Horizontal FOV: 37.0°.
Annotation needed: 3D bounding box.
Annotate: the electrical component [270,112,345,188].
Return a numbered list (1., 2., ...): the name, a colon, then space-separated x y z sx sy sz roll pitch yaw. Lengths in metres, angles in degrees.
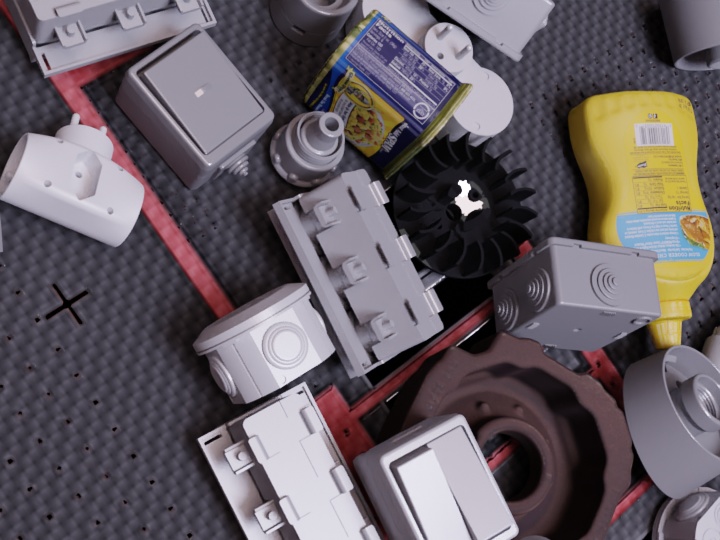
1. electrical component: -0.030 -0.086 0.721 0.048 0.062 0.048 7 72 -22

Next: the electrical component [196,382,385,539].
1. electrical component: -0.037 0.140 0.668 0.079 0.063 0.121 -26 88 -24

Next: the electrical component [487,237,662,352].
1. electrical component: 0.148 0.020 0.746 0.100 0.100 0.048 7 66 -22

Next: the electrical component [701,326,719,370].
1. electrical component: 0.284 0.060 0.820 0.040 0.040 0.078 30 69 -12

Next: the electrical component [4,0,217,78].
1. electrical component: -0.160 -0.183 0.694 0.121 0.063 0.078 -23 87 -24

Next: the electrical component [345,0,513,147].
1. electrical component: 0.056 -0.151 0.763 0.138 0.074 0.052 45 67 -6

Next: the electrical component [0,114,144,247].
1. electrical component: -0.176 -0.063 0.669 0.077 0.043 0.079 25 51 -28

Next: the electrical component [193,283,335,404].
1. electrical component: -0.059 0.045 0.672 0.080 0.080 0.051 -30 95 -24

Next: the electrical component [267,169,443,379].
1. electrical component: 0.000 0.000 0.707 0.121 0.063 0.079 63 25 2

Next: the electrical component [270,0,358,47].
1. electrical component: -0.030 -0.191 0.754 0.055 0.047 0.055 5 76 -20

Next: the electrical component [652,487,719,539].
1. electrical component: 0.256 0.196 0.773 0.080 0.051 0.080 5 76 -20

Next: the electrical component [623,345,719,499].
1. electrical component: 0.226 0.105 0.761 0.099 0.064 0.099 25 45 -28

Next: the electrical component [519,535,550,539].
1. electrical component: 0.121 0.186 0.657 0.044 0.065 0.044 4 78 -17

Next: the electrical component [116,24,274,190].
1. electrical component: -0.103 -0.101 0.699 0.062 0.061 0.096 -42 94 -24

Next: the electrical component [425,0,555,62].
1. electrical component: 0.087 -0.204 0.772 0.100 0.099 0.048 30 112 -17

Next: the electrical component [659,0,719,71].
1. electrical component: 0.291 -0.195 0.853 0.099 0.099 0.064 -4 86 -22

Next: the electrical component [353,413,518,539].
1. electrical component: 0.049 0.141 0.645 0.062 0.061 0.096 -25 87 -21
